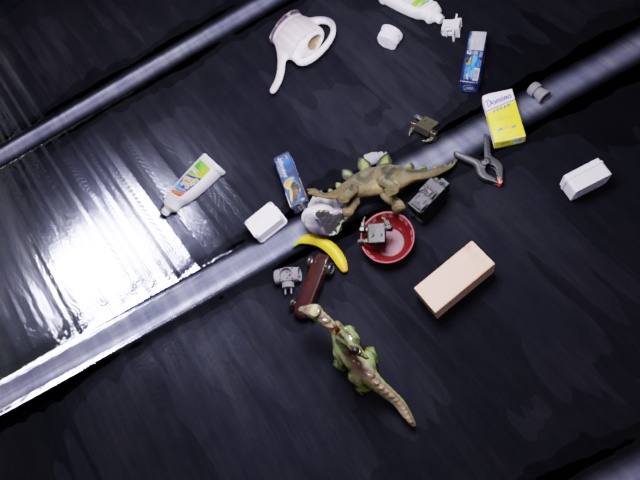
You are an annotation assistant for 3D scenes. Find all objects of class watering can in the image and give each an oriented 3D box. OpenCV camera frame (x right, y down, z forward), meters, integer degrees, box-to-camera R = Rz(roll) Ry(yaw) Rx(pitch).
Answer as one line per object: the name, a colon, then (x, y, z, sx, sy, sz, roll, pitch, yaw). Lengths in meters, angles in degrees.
watering can: (-0.103, -0.698, 1.867, 0.348, 0.102, 0.227, -43, 63, -3)

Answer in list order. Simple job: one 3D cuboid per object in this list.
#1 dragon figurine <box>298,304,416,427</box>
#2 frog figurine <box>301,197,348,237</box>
dragon figurine: (0.096, 0.310, 1.339, 0.123, 0.238, 0.415, -45, 62, -8)
frog figurine: (0.005, -0.081, 1.600, 0.138, 0.120, 0.162, -15, 28, -17)
